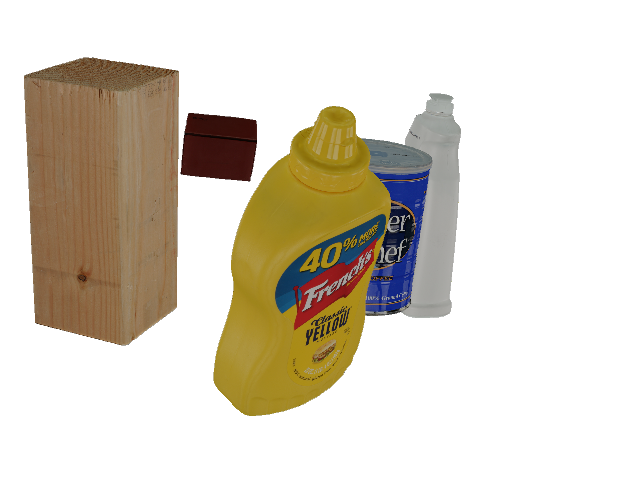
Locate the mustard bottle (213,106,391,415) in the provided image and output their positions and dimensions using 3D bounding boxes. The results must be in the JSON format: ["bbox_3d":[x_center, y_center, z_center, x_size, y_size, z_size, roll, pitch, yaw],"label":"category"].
[{"bbox_3d":[-0.006,0.009,0.586,0.096,0.192,0.058,-24,52,-34],"label":"mustard bottle"}]

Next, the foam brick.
[{"bbox_3d":[-0.109,-0.101,1.152,0.078,0.051,0.053,6,31,-5],"label":"foam brick"}]

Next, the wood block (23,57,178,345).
[{"bbox_3d":[-0.173,-0.034,0.858,0.091,0.206,0.090,12,23,19],"label":"wood block"}]

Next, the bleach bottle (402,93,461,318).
[{"bbox_3d":[0.125,-0.043,1.241,0.068,0.251,0.103,-2,22,-22],"label":"bleach bottle"}]

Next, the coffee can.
[{"bbox_3d":[0.043,-0.015,0.984,0.103,0.140,0.103,6,18,-2],"label":"coffee can"}]
